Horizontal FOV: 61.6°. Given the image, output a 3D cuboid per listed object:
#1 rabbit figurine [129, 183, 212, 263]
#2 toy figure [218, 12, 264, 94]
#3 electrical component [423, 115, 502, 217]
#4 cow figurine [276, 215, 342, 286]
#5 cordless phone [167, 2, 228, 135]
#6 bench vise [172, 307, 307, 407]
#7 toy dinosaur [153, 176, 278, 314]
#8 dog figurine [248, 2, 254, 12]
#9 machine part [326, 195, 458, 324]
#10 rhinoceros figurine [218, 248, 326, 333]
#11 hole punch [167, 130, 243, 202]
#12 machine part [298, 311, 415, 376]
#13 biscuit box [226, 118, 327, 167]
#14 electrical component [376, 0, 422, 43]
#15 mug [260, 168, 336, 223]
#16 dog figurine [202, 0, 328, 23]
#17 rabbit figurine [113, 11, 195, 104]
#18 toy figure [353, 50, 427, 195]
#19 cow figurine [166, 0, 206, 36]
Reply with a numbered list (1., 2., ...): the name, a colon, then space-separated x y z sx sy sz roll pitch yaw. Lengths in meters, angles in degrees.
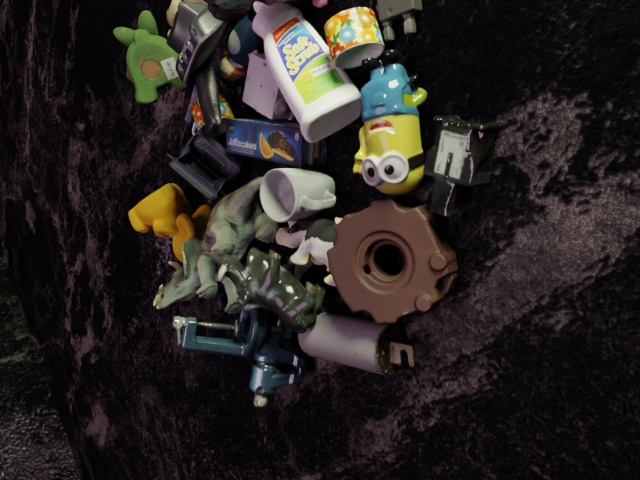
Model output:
1. rabbit figurine: -0.298 -0.033 1.156 0.162 0.122 0.173 -22 97 38
2. toy figure: -0.140 -0.320 0.932 0.154 0.058 0.064 -48 36 44
3. electrical component: 0.171 -0.090 0.664 0.075 0.048 0.119 21 115 42
4. cow figurine: -0.004 -0.003 0.860 0.168 0.068 0.098 30 115 35
5. cordless phone: -0.186 -0.281 0.889 0.146 0.089 0.184 -35 65 57
6. bench vise: -0.142 0.181 0.950 0.129 0.240 0.223 -142 64 -68
7. toy dinosaur: -0.176 -0.005 1.011 0.404 0.131 0.192 -56 41 26
8. dog figurine: -0.093 -0.457 0.805 0.172 0.121 0.190 -152 51 -68
9. machine part: 0.094 0.028 0.735 0.180 0.056 0.179 3 97 28
10. rhinoceros figurine: -0.081 0.076 0.875 0.190 0.073 0.112 33 94 18
11. hole punch: -0.214 -0.141 1.015 0.092 0.142 0.116 -53 16 0
12. machine part: 0.047 0.157 0.841 0.243 0.079 0.079 1 101 48
13. biscuit box: -0.078 -0.166 0.901 0.203 0.059 0.062 18 113 43
14. electrical component: 0.101 -0.310 0.700 0.063 0.021 0.094 3 103 47
15. mug: -0.019 -0.073 0.829 0.110 0.107 0.080 15 111 40
16. dog figurine: -0.076 -0.390 0.724 0.109 0.219 0.191 43 129 27
17. rabbit figurine: -0.337 -0.355 1.063 0.159 0.121 0.170 59 179 -25
18. toy figure: 0.097 -0.150 0.706 0.082 0.089 0.180 -4 89 61
19. cow figurine: -0.210 -0.413 0.965 0.195 0.085 0.127 7 99 45
